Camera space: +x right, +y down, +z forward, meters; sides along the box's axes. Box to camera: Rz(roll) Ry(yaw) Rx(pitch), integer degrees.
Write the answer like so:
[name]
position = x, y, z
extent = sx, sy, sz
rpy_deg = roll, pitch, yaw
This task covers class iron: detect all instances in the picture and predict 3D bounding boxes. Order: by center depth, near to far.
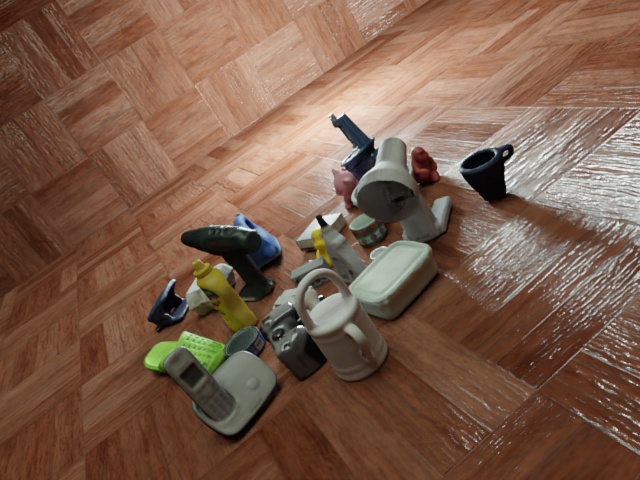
[iron]
position = -0.194, -0.012, 1.560
extent = 0.118, 0.142, 0.258
rpy_deg = -32, 24, 1

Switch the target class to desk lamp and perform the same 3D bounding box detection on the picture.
[desk lamp]
position = 0.171, -0.094, 1.177
extent = 0.117, 0.214, 0.203
rpy_deg = -17, 28, 31

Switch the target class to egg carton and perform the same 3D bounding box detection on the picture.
[egg carton]
position = -0.283, 0.127, 1.491
extent = 0.107, 0.069, 0.150
rpy_deg = -22, 26, 23

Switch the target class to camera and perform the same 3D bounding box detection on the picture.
[camera]
position = -0.033, 0.164, 1.072
extent = 0.137, 0.101, 0.142
rpy_deg = -36, 24, -8

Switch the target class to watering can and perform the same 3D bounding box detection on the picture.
[watering can]
position = 0.021, 0.132, 0.950
extent = 0.172, 0.194, 0.101
rpy_deg = -5, 36, 46

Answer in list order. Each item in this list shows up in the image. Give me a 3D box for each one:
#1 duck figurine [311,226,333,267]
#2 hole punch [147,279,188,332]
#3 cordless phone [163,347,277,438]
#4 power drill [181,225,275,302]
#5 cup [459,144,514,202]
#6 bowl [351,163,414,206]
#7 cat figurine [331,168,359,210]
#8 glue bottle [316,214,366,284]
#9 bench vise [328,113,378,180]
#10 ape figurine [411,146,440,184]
[duck figurine]
position = 0.012, 0.005, 1.343
extent = 0.077, 0.086, 0.104
rpy_deg = -21, 26, 24
[hole punch]
position = -0.417, 0.174, 1.538
extent = 0.101, 0.091, 0.108
rpy_deg = -24, 25, 19
[cordless phone]
position = -0.175, 0.236, 1.001
extent = 0.093, 0.185, 0.148
rpy_deg = -4, 36, 47
[power drill]
position = -0.211, 0.050, 1.377
extent = 0.228, 0.209, 0.076
rpy_deg = -11, 31, 40
[cup]
position = 0.356, -0.136, 1.180
extent = 0.118, 0.095, 0.091
rpy_deg = -32, 24, 2
[bowl]
position = 0.164, -0.112, 1.396
extent = 0.167, 0.075, 0.167
rpy_deg = -27, 24, 13
[cat figurine]
position = 0.071, -0.152, 1.533
extent = 0.067, 0.118, 0.128
rpy_deg = -25, 25, 17
[glue bottle]
position = 0.038, 0.017, 1.177
extent = 0.037, 0.173, 0.077
rpy_deg = -44, 26, -24
[bench vise]
position = 0.125, -0.264, 1.558
extent = 0.206, 0.220, 0.122
rpy_deg = -15, 29, 35
[ape figurine]
position = 0.253, -0.189, 1.414
extent = 0.075, 0.092, 0.078
rpy_deg = -1, 39, 50
